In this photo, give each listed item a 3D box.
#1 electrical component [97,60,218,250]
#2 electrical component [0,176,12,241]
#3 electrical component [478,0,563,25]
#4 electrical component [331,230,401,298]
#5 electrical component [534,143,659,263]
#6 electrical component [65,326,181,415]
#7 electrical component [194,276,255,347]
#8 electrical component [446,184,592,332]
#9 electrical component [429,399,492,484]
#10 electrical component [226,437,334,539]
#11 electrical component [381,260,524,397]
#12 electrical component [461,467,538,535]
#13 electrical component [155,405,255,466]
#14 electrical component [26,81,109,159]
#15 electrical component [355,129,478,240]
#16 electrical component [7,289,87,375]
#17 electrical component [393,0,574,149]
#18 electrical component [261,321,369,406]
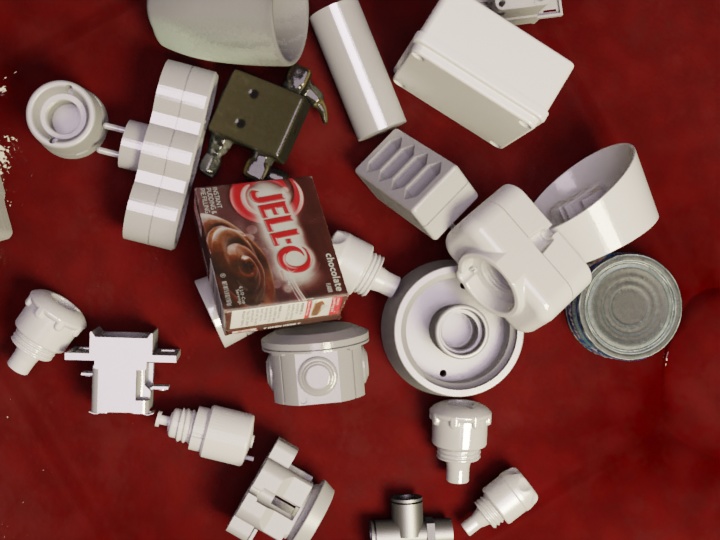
[{"bbox_3d":[-0.158,-0.090,0.803,0.074,0.052,0.138,14,89,-5],"label":"electrical component"},{"bbox_3d":[-0.343,-0.048,0.783,0.150,0.062,0.089,-15,91,-5],"label":"electrical component"},{"bbox_3d":[0.116,-0.213,0.822,0.081,0.064,0.042,-9,90,-4],"label":"electrical component"},{"bbox_3d":[0.000,0.000,0.822,0.062,0.043,0.043,27,88,-6],"label":"electrical component"},{"bbox_3d":[0.173,-0.045,0.812,0.099,0.099,0.064,-29,98,-4],"label":"electrical component"},{"bbox_3d":[-0.177,0.076,0.807,0.081,0.042,0.063,2,92,-4],"label":"electrical component"},{"bbox_3d":[-0.092,0.024,0.809,0.047,0.055,0.055,-25,92,-8],"label":"electrical component"},{"bbox_3d":[0.111,-0.005,0.779,0.059,0.053,0.095,-39,87,-27],"label":"electrical component"},{"bbox_3d":[0.076,0.132,0.829,0.048,0.048,0.062,1,97,-5],"label":"electrical component"},{"bbox_3d":[-0.056,0.175,0.810,0.057,0.058,0.078,30,87,-1],"label":"electrical component"},{"bbox_3d":[0.073,0.046,0.819,0.108,0.060,0.108,0,90,-5],"label":"electrical component"},{"bbox_3d":[0.106,0.183,0.835,0.061,0.035,0.035,-37,93,-2],"label":"electrical component"},{"bbox_3d":[-0.115,0.121,0.813,0.078,0.040,0.040,15,89,-5],"label":"electrical component"},{"bbox_3d":[-0.219,-0.113,0.801,0.055,0.047,0.055,0,90,-5],"label":"electrical component"},{"bbox_3d":[0.051,-0.055,0.816,0.047,0.083,0.075,-46,132,-4],"label":"electrical component"},{"bbox_3d":[-0.238,0.049,0.801,0.048,0.048,0.062,36,94,-4],"label":"electrical component"},{"bbox_3d":[0.088,-0.147,0.797,0.109,0.109,0.056,32,85,-4],"label":"electrical component"},{"bbox_3d":[-0.032,0.068,0.801,0.080,0.080,0.051,-5,96,-5],"label":"electrical component"}]
